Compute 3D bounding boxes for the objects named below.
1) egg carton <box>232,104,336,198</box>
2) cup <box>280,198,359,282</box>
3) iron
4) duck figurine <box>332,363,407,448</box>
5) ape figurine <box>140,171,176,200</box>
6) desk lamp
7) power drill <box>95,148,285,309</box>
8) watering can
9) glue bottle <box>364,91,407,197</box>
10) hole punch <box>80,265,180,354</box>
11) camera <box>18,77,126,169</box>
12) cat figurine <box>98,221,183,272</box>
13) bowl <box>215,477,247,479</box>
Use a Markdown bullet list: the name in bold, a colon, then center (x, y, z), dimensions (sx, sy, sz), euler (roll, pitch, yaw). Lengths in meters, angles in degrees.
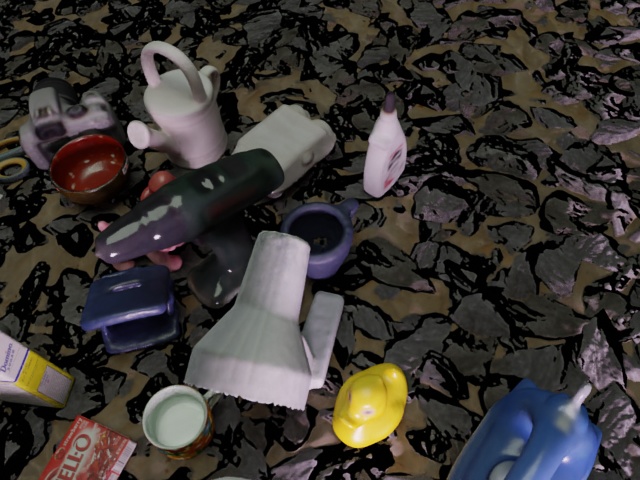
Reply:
- **egg carton**: center (-0.053, -0.133, 0.850), dimensions (0.107, 0.069, 0.150), euler (36, 67, 23)
- **cup**: center (0.007, 0.003, 0.748), dimensions (0.091, 0.095, 0.118), euler (38, 68, 24)
- **iron**: center (0.186, 0.248, 0.557), dimensions (0.118, 0.141, 0.259), euler (34, 66, 22)
- **duck figurine**: center (0.057, 0.176, 0.642), dimensions (0.077, 0.086, 0.105), euler (36, 67, 23)
- **ape figurine**: center (-0.214, -0.062, 0.803), dimensions (0.076, 0.092, 0.077), euler (-40, 64, -19)
- **desk lamp**: center (-0.050, 0.099, 0.621), dimensions (0.117, 0.214, 0.203), euler (10, 59, 10)
- **power drill**: center (-0.137, -0.004, 0.693), dimensions (0.230, 0.208, 0.075), euler (-40, 64, -19)
- **watering can**: center (-0.202, -0.194, 0.823), dimensions (0.101, 0.194, 0.173), euler (6, 59, 7)
- **glue bottle**: center (0.091, -0.135, 0.782), dimensions (0.037, 0.173, 0.078), euler (28, 64, 19)
- **hole punch**: center (-0.239, 0.077, 0.718), dimensions (0.108, 0.091, 0.101), euler (-14, 58, -5)
- **camera**: center (-0.396, -0.201, 0.894), dimensions (0.143, 0.101, 0.136), euler (-19, 59, -8)
- **cat figurine**: center (-0.227, -0.013, 0.757), dimensions (0.127, 0.118, 0.067), euler (-3, 58, 2)
- **bowl**: center (-0.089, 0.327, 0.564), dimensions (0.167, 0.075, 0.167), euler (-1, 58, 3)
